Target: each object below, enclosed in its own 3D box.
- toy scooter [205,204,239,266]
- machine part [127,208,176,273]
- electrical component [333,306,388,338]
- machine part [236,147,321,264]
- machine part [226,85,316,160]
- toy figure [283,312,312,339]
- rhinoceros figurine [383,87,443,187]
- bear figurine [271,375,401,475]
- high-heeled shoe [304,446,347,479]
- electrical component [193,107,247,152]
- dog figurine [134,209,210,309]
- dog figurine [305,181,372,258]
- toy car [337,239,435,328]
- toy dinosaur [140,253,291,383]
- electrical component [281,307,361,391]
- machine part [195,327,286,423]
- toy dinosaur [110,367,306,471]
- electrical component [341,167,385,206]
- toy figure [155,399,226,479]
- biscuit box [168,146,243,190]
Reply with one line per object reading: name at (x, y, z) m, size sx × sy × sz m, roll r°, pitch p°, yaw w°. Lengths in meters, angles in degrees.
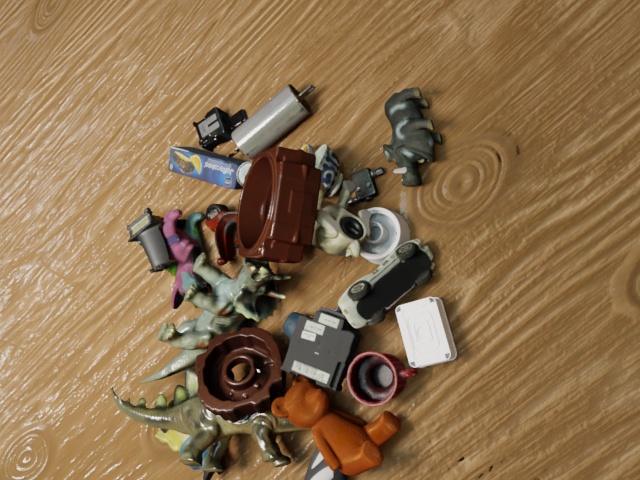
toy scooter at (-0.173, -0.012, 1.150) m, size 0.184 × 0.075 × 0.135 m, roll -1°, pitch 80°, yaw 29°
machine part at (-0.360, 0.007, 1.141) m, size 0.084 × 0.039 × 0.139 m, roll -37°, pitch 71°, yaw 12°
electrical component at (0.080, 0.133, 1.021) m, size 0.102 × 0.045 × 0.078 m, roll -41°, pitch 38°, yaw 12°
machine part at (-0.083, -0.060, 0.979) m, size 0.201 × 0.087 × 0.201 m, roll -2°, pitch 79°, yaw 65°
machine part at (-0.106, -0.253, 1.159) m, size 0.243 × 0.079 × 0.079 m, roll -37°, pitch 67°, yaw 17°
toy figure at (-0.002, 0.195, 1.038) m, size 0.155 × 0.058 × 0.064 m, roll 32°, pitch 125°, yaw 23°
rhinoceros figurine at (0.168, -0.195, 1.018) m, size 0.112 × 0.073 × 0.190 m, roll -15°, pitch 74°, yaw 22°
bear figurine at (0.023, 0.314, 0.953) m, size 0.196 × 0.120 × 0.132 m, roll 46°, pitch 127°, yaw 7°
high-heeled shoe at (-0.048, 0.484, 0.999) m, size 0.249 × 0.086 × 0.145 m, roll -32°, pitch 66°, yaw 13°
electrical component at (-0.228, -0.263, 1.237) m, size 0.119 × 0.047 × 0.075 m, roll -25°, pitch 72°, yaw 22°
dog figurine at (-0.325, 0.047, 1.197) m, size 0.192 × 0.108 × 0.219 m, roll -11°, pitch 79°, yaw 23°
dog figurine at (0.001, -0.004, 1.026) m, size 0.190 × 0.121 × 0.172 m, roll -51°, pitch 39°, yaw 44°
toy car at (0.123, 0.077, 0.960) m, size 0.202 × 0.056 × 0.073 m, roll -38°, pitch 107°, yaw -15°
toy dinosaur at (-0.210, 0.170, 1.106) m, size 0.404 × 0.192 × 0.131 m, roll -57°, pitch 18°, yaw 25°
electrical component at (0.007, 0.193, 0.977) m, size 0.115 × 0.058 × 0.134 m, roll 19°, pitch 81°, yaw 18°
machine part at (-0.148, 0.250, 1.013) m, size 0.179 × 0.056 × 0.179 m, roll -5°, pitch 50°, yaw 6°
toy dinosaur at (-0.202, 0.343, 1.051) m, size 0.472 × 0.105 × 0.198 m, roll -3°, pitch 54°, yaw 5°
electrical component at (0.089, -0.107, 1.068) m, size 0.094 × 0.021 × 0.063 m, roll -23°, pitch 72°, yaw 20°
toy figure at (-0.263, 0.406, 1.115) m, size 0.180 × 0.082 × 0.089 m, roll 38°, pitch 103°, yaw 28°
biscuit box at (-0.249, -0.164, 1.214) m, size 0.203 × 0.063 × 0.059 m, roll 17°, pitch 106°, yaw 27°
